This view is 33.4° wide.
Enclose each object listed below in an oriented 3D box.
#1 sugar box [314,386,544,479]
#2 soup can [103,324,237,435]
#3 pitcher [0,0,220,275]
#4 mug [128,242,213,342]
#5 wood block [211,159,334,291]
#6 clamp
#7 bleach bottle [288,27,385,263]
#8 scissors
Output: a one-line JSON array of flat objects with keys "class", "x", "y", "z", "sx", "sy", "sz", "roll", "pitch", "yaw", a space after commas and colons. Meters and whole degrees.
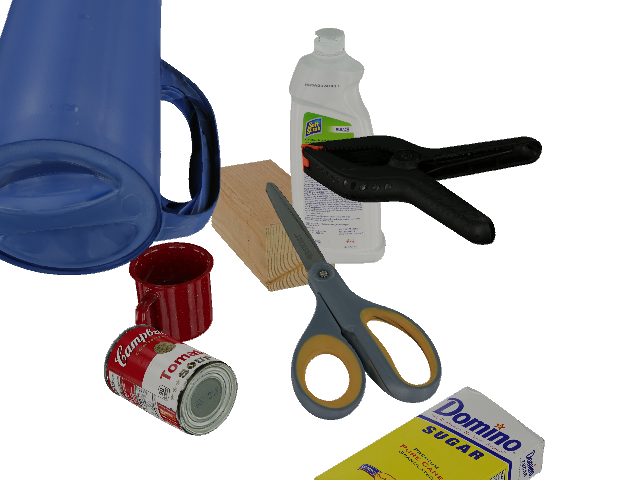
[{"class": "sugar box", "x": 0.091, "y": 0.193, "z": 0.883, "sx": 0.176, "sy": 0.048, "sz": 0.093, "roll": -28, "pitch": 42, "yaw": -28}, {"class": "soup can", "x": -0.130, "y": 0.121, "z": 0.926, "sx": 0.102, "sy": 0.068, "sz": 0.068, "roll": 19, "pitch": 12, "yaw": 39}, {"class": "pitcher", "x": -0.162, "y": -0.103, "z": 0.758, "sx": 0.145, "sy": 0.243, "sz": 0.149, "roll": -18, "pitch": -42, "yaw": 18}, {"class": "mug", "x": -0.168, "y": 0.066, "z": 1.183, "sx": 0.093, "sy": 0.081, "sz": 0.117, "roll": 11, "pitch": 33, "yaw": 19}, {"class": "wood block", "x": -0.064, "y": -0.024, "z": 1.349, "sx": 0.090, "sy": 0.090, "sz": 0.206, "roll": -10, "pitch": 26, "yaw": -22}, {"class": "clamp", "x": 0.085, "y": -0.063, "z": 0.943, "sx": 0.210, "sy": 0.036, "sz": 0.164, "roll": 14, "pitch": 35, "yaw": 28}, {"class": "bleach bottle", "x": 0.019, "y": -0.098, "z": 1.121, "sx": 0.102, "sy": 0.251, "sz": 0.068, "roll": 0, "pitch": 30, "yaw": 1}, {"class": "scissors", "x": -0.009, "y": 0.038, "z": 0.667, "sx": 0.096, "sy": 0.016, "sz": 0.202, "roll": -31, "pitch": 53, "yaw": -24}]
